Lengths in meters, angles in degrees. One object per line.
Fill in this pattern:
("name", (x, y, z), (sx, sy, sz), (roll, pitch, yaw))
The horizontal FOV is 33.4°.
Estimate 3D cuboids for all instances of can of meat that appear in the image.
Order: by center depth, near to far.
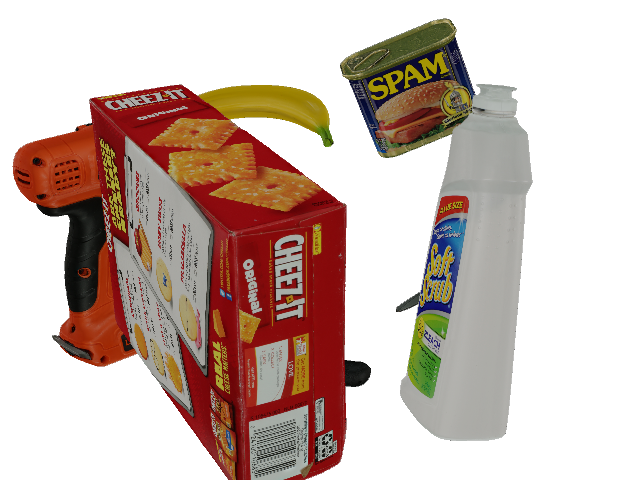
("can of meat", (0.079, -0.129, 0.915), (0.102, 0.084, 0.057), (-21, 26, 6))

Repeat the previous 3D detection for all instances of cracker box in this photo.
("cracker box", (-0.063, 0.018, 0.622), (0.072, 0.164, 0.214), (-14, 30, -25))

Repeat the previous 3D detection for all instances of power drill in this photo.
("power drill", (-0.150, -0.008, 0.847), (0.184, 0.188, 0.057), (-20, 27, -40))

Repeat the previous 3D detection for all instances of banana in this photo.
("banana", (-0.071, -0.148, 1.199), (0.198, 0.037, 0.069), (8, 42, 18))

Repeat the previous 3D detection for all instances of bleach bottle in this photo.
("bleach bottle", (0.110, 0.012, 0.777), (0.068, 0.251, 0.103), (2, 14, -13))

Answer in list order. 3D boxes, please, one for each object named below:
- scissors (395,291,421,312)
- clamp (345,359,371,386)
("scissors", (0.139, 0.039, 1.275), (0.201, 0.016, 0.096), (-10, 40, -36))
("clamp", (-0.051, 0.103, 0.994), (0.171, 0.039, 0.120), (-7, 35, -21))
